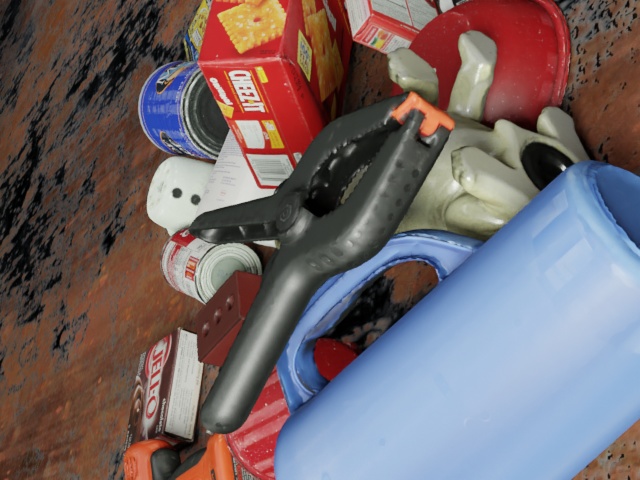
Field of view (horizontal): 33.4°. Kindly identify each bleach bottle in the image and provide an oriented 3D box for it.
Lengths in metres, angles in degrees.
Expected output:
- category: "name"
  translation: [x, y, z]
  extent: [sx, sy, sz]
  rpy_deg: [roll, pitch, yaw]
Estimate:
- category: "bleach bottle"
  translation: [-0.036, -0.122, 0.984]
  extent: [0.103, 0.068, 0.251]
  rpy_deg: [12, 81, 59]

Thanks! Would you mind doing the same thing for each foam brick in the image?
- category: "foam brick"
  translation: [-0.067, 0.072, 0.931]
  extent: [0.078, 0.051, 0.053]
  rpy_deg: [-47, 36, 38]

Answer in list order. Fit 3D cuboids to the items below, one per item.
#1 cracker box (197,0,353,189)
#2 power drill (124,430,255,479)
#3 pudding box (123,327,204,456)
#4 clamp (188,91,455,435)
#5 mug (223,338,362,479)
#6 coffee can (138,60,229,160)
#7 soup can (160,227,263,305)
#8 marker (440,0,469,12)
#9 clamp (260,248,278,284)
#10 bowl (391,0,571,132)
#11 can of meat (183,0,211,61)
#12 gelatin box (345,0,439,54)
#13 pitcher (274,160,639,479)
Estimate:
- category: "cracker box"
  translation: [-0.023, -0.172, 0.846]
  extent: [0.072, 0.164, 0.213]
  rpy_deg: [0, 59, 16]
- category: "power drill"
  translation: [-0.099, 0.237, 0.863]
  extent: [0.188, 0.057, 0.184]
  rpy_deg: [-33, 62, 46]
- category: "pudding box"
  translation: [-0.152, 0.153, 1.050]
  extent: [0.090, 0.039, 0.113]
  rpy_deg: [-36, 43, 49]
- category: "clamp"
  translation: [-0.007, 0.002, 0.591]
  extent: [0.210, 0.036, 0.164]
  rpy_deg: [-38, 41, 34]
- category: "mug"
  translation: [-0.005, 0.114, 0.766]
  extent: [0.082, 0.093, 0.117]
  rpy_deg: [-34, 8, 43]
- category: "coffee can"
  translation: [-0.118, -0.135, 1.096]
  extent: [0.140, 0.102, 0.103]
  rpy_deg: [15, 87, 63]
- category: "soup can"
  translation: [-0.104, 0.027, 1.008]
  extent: [0.102, 0.068, 0.068]
  rpy_deg: [18, 89, 62]
- category: "marker"
  translation: [0.129, -0.185, 0.763]
  extent: [0.121, 0.020, 0.020]
  rpy_deg: [-12, 63, 59]
- category: "clamp"
  translation: [-0.006, 0.001, 0.878]
  extent: [0.120, 0.039, 0.171]
  rpy_deg: [-15, 60, 62]
- category: "bowl"
  translation: [0.096, -0.104, 0.734]
  extent: [0.162, 0.055, 0.162]
  rpy_deg: [-40, 41, 46]
- category: "can of meat"
  translation: [-0.110, -0.232, 1.195]
  extent: [0.084, 0.057, 0.102]
  rpy_deg: [-57, 29, 29]
- category: "gelatin box"
  translation: [0.057, -0.178, 0.832]
  extent: [0.030, 0.073, 0.089]
  rpy_deg: [-50, 34, 36]
- category: "pitcher"
  translation: [0.086, 0.068, 0.559]
  extent: [0.243, 0.149, 0.145]
  rpy_deg: [-49, 25, 30]
